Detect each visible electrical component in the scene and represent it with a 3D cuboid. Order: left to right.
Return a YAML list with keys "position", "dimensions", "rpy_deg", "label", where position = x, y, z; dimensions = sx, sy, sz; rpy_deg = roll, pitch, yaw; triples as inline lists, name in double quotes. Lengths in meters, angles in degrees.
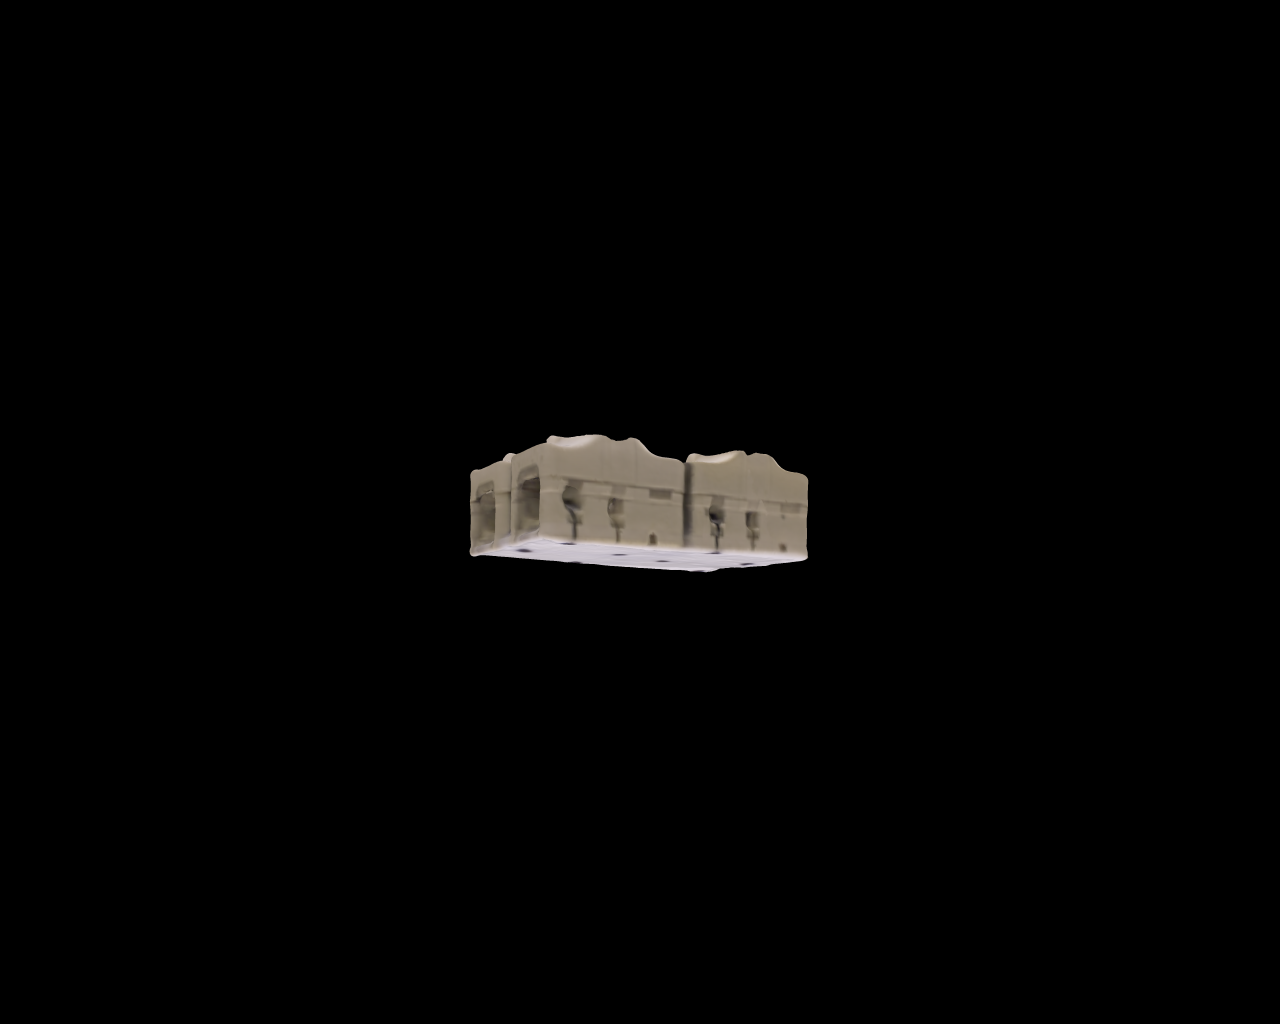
- position: [0.001, -0.003, 0.650]
  dimensions: [0.186, 0.060, 0.105]
  rpy_deg: [5, -10, -32]
  label: "electrical component"
